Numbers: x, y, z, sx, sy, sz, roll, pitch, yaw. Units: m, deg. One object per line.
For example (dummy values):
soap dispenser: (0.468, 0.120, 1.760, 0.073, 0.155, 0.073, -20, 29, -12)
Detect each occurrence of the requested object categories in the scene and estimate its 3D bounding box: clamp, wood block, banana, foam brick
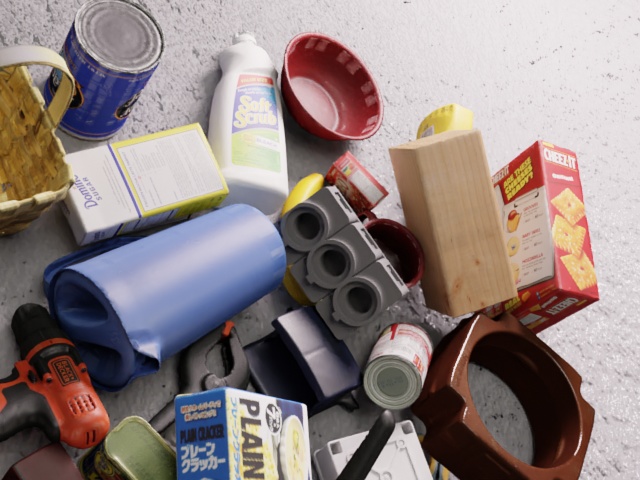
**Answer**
clamp: (-0.126, 0.162, 1.127, 0.120, 0.039, 0.171, 19, 52, -26)
clamp: (-0.009, 0.275, 1.100, 0.036, 0.165, 0.210, 32, 61, -61)
wood block: (0.160, -0.022, 1.283, 0.090, 0.091, 0.206, -17, 99, -15)
banana: (-0.021, 0.000, 1.283, 0.069, 0.037, 0.198, 22, 54, -40)
foam brick: (-0.253, 0.237, 1.003, 0.051, 0.053, 0.078, -31, 82, -38)

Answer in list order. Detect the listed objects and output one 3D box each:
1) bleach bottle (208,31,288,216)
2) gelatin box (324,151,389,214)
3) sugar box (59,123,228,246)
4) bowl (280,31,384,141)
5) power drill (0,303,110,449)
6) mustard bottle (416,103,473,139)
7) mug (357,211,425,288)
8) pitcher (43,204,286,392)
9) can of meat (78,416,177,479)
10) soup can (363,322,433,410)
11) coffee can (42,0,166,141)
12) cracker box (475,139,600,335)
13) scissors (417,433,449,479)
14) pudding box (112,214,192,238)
bleach bottle: (-0.096, -0.154, 1.311, 0.102, 0.068, 0.251, 11, 56, -27)
gelatin box: (0.043, -0.067, 1.322, 0.030, 0.089, 0.073, -44, 90, -11)
sugar box: (-0.196, -0.062, 1.162, 0.175, 0.048, 0.093, -18, 76, -29)
bowl: (0.004, -0.187, 1.380, 0.161, 0.055, 0.162, 22, 52, -31)
power drill: (-0.312, 0.140, 1.000, 0.187, 0.057, 0.185, -16, 44, -28)
mustard bottle: (0.155, -0.077, 1.384, 0.058, 0.096, 0.191, 23, 57, -22)
mug: (0.062, 0.022, 1.286, 0.093, 0.082, 0.117, -5, 66, -32)
pitcher: (-0.160, 0.044, 1.129, 0.242, 0.145, 0.149, -28, 92, -41)
can of meat: (-0.176, 0.226, 1.032, 0.102, 0.084, 0.057, 46, 51, 0)
soup can: (0.090, 0.142, 1.214, 0.068, 0.069, 0.102, 42, 21, -2)
coffee can: (-0.244, -0.190, 1.196, 0.102, 0.141, 0.103, 14, 58, -23)
cracker box: (0.265, 0.007, 1.357, 0.072, 0.164, 0.213, 15, 57, -25)
scissors: (0.118, 0.302, 1.200, 0.096, 0.016, 0.201, 34, 52, -7)
pudding box: (-0.207, -0.058, 1.207, 0.113, 0.039, 0.090, -16, 74, -32)
